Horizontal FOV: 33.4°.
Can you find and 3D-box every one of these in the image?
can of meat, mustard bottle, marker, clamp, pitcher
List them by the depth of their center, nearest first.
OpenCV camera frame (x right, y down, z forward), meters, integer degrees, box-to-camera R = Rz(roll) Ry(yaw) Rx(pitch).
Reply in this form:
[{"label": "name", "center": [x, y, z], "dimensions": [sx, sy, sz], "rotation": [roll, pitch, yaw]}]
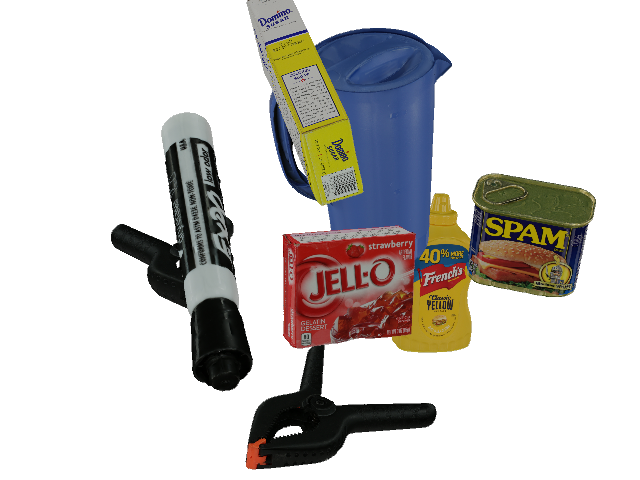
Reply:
[{"label": "marker", "center": [-0.040, 0.001, 0.364], "dimensions": [0.020, 0.121, 0.020], "rotation": [-8, -44, -8]}, {"label": "can of meat", "center": [0.179, -0.003, 0.926], "dimensions": [0.102, 0.084, 0.057], "rotation": [11, 37, 13]}, {"label": "clamp", "center": [-0.117, 0.017, 1.000], "dimensions": [0.120, 0.039, 0.172], "rotation": [-15, 31, -21]}, {"label": "clamp", "center": [0.008, 0.179, 1.074], "dimensions": [0.165, 0.036, 0.209], "rotation": [21, 29, 26]}, {"label": "pitcher", "center": [0.048, -0.089, 1.126], "dimensions": [0.149, 0.243, 0.144], "rotation": [18, 43, 28]}, {"label": "mustard bottle", "center": [0.140, 0.038, 1.292], "dimensions": [0.096, 0.192, 0.058], "rotation": [0, 14, -12]}]

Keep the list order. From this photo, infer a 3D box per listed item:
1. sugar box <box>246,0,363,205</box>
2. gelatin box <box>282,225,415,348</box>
[{"label": "sugar box", "center": [-0.014, -0.124, 0.906], "dimensions": [0.048, 0.176, 0.093], "rotation": [-17, -38, -2]}, {"label": "gelatin box", "center": [0.019, 0.031, 0.723], "dimensions": [0.089, 0.073, 0.030], "rotation": [-5, 15, -21]}]
